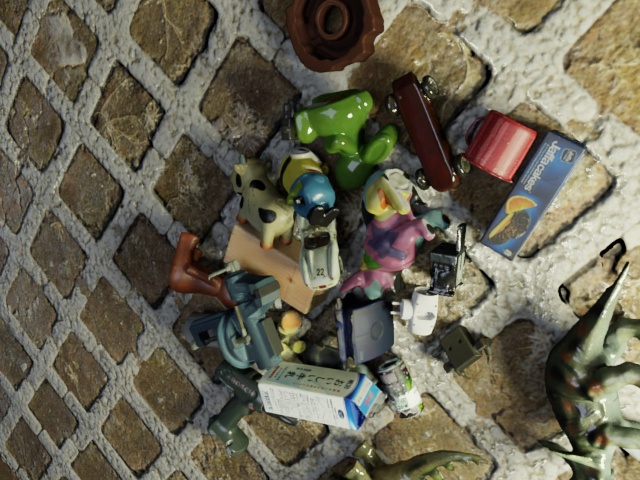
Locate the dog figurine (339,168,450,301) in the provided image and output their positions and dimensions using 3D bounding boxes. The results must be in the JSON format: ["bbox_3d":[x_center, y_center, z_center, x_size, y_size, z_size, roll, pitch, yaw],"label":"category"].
[{"bbox_3d":[0.104,0.003,0.947,0.191,0.108,0.219,49,123,5],"label":"dog figurine"}]

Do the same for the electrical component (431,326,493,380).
[{"bbox_3d":[0.255,0.199,0.951,0.102,0.045,0.078,-53,47,26],"label":"electrical component"}]

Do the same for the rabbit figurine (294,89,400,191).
[{"bbox_3d":[0.059,-0.173,0.943,0.159,0.121,0.170,-8,117,24],"label":"rabbit figurine"}]

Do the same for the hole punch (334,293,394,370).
[{"bbox_3d":[0.083,0.162,1.000,0.092,0.116,0.142,2,104,21],"label":"hole punch"}]

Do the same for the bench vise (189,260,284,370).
[{"bbox_3d":[-0.177,0.159,1.050,0.241,0.129,0.223,-21,102,32],"label":"bench vise"}]

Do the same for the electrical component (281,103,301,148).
[{"bbox_3d":[-0.051,-0.208,1.005,0.021,0.063,0.093,9,108,27],"label":"electrical component"}]

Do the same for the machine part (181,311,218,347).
[{"bbox_3d":[-0.218,0.202,1.200,0.243,0.079,0.079,-1,102,31],"label":"machine part"}]

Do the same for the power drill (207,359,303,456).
[{"bbox_3d":[-0.163,0.392,1.216,0.232,0.086,0.207,38,122,18],"label":"power drill"}]

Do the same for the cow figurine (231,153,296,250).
[{"bbox_3d":[-0.116,-0.085,1.043,0.195,0.085,0.127,47,130,38],"label":"cow figurine"}]

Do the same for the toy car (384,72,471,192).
[{"bbox_3d":[0.178,-0.177,0.890,0.089,0.053,0.202,-20,96,42],"label":"toy car"}]

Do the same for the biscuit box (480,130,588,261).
[{"bbox_3d":[0.327,-0.068,0.828,0.063,0.059,0.202,34,117,18],"label":"biscuit box"}]

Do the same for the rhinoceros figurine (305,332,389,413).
[{"bbox_3d":[0.051,0.268,1.065,0.190,0.073,0.112,32,115,19],"label":"rhinoceros figurine"}]

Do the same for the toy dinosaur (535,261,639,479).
[{"bbox_3d":[0.417,0.237,0.831,0.192,0.131,0.404,-10,91,31],"label":"toy dinosaur"}]

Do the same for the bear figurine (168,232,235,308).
[{"bbox_3d":[-0.220,0.077,1.160,0.196,0.120,0.132,12,65,1],"label":"bear figurine"}]

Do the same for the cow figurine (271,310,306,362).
[{"bbox_3d":[-0.074,0.208,1.121,0.068,0.098,0.167,7,110,-18],"label":"cow figurine"}]

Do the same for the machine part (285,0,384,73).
[{"bbox_3d":[0.025,-0.377,0.924,0.180,0.056,0.179,9,108,28],"label":"machine part"}]

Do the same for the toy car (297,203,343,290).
[{"bbox_3d":[-0.002,-0.003,0.985,0.074,0.056,0.202,-13,58,14],"label":"toy car"}]

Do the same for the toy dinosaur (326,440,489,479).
[{"bbox_3d":[0.133,0.500,1.066,0.199,0.105,0.471,39,128,7],"label":"toy dinosaur"}]

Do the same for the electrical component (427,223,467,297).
[{"bbox_3d":[0.217,0.030,0.908,0.048,0.075,0.119,8,111,27],"label":"electrical component"}]

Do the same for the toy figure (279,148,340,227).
[{"bbox_3d":[-0.025,-0.095,0.971,0.089,0.082,0.180,-36,48,18],"label":"toy figure"}]
